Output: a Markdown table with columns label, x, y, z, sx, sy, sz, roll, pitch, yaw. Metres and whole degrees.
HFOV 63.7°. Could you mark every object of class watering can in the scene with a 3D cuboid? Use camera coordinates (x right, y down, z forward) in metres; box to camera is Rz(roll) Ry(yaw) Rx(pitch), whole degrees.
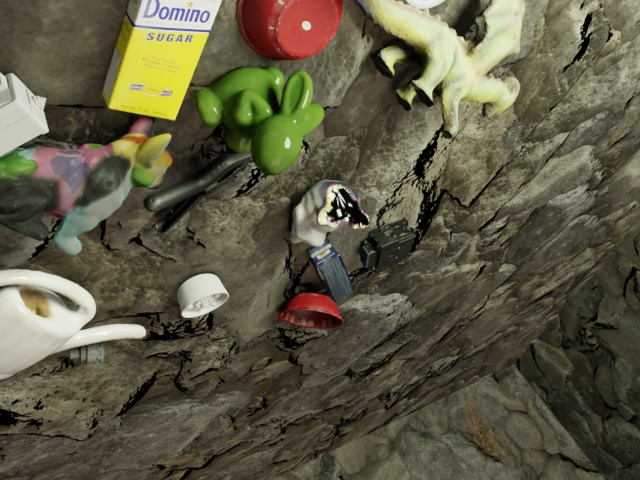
| label | x | y | z | sx | sy | sz | roll | pitch | yaw |
| --- | --- | --- | --- | --- | --- | --- | --- | --- | --- |
| watering can | -0.468 | 0.158 | 0.863 | 0.224 | 0.106 | 0.341 | -34 | 146 | 2 |

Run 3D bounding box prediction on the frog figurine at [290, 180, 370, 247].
| label | x | y | z | sx | sy | sz | roll | pitch | yaw |
| --- | --- | --- | --- | --- | --- | --- | --- | --- | --- |
| frog figurine | 0.003 | -0.052 | 1.032 | 0.138 | 0.123 | 0.158 | -19 | -179 | -34 |

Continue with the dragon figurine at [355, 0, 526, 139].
| label | x | y | z | sx | sy | sz | roll | pitch | yaw |
| --- | --- | --- | --- | --- | --- | --- | --- | --- | --- |
| dragon figurine | 0.222 | -0.326 | 0.837 | 0.243 | 0.124 | 0.403 | -42 | 133 | 0 |
